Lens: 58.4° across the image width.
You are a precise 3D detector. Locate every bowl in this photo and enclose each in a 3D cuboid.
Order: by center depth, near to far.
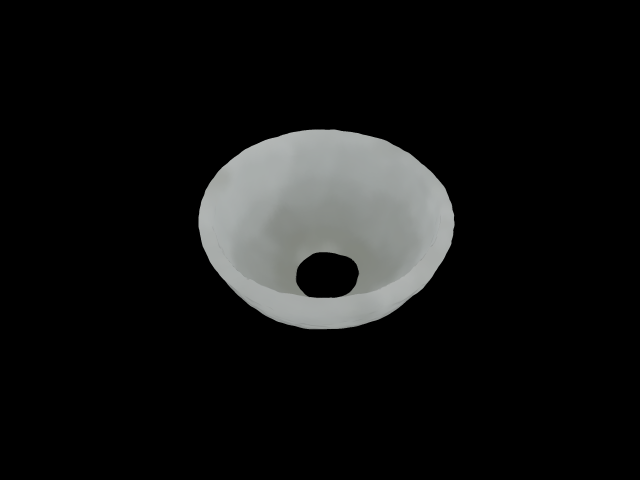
[{"bbox_3d":[0.004,0.001,0.400,0.167,0.075,0.167,0,49,0],"label":"bowl"}]
